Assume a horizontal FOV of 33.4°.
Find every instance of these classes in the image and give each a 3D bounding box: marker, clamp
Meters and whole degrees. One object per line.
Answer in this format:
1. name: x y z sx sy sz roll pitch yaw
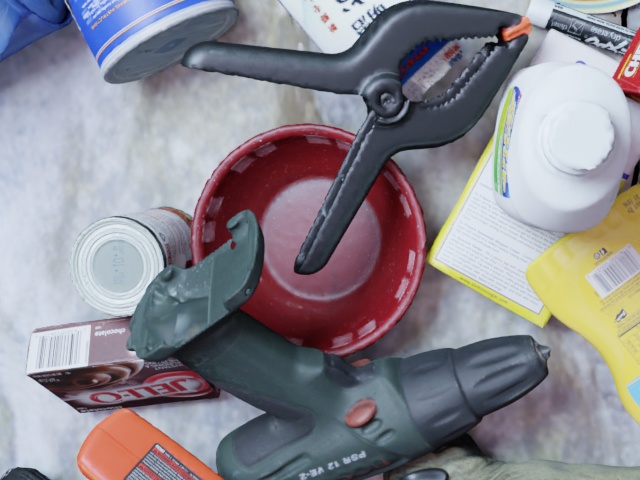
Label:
1. marker: 0.196 -0.135 0.711 0.121 0.020 0.020 21 97 6
2. clamp: 0.030 -0.095 0.665 0.210 0.036 0.164 -34 109 4

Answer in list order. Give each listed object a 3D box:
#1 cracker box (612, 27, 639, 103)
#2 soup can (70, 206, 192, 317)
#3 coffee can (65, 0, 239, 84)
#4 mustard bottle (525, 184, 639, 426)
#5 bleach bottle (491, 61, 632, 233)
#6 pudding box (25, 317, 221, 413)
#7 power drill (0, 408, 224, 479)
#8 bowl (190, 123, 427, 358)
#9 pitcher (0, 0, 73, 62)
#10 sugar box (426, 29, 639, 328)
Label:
1. cracker box: 0.310 -0.118 0.645 0.213 0.072 0.164 24 99 -8
2. soup can: -0.122 0.013 0.738 0.068 0.102 0.068 1 95 10
3. coffee can: -0.132 -0.192 0.724 0.103 0.102 0.140 -28 89 11
4. mustard bottle: 0.218 0.066 0.645 0.096 0.058 0.192 -39 79 13
5. bleach bottle: 0.128 -0.056 0.566 0.068 0.250 0.102 8 93 8
6. pudding box: -0.135 0.088 0.751 0.113 0.090 0.039 -6 62 12
7. power drill: -0.140 0.190 0.732 0.184 0.057 0.188 35 140 5
8. bowl: -0.005 0.001 0.739 0.162 0.055 0.162 1 94 10
9. pitcher: -0.303 -0.143 0.741 0.243 0.149 0.145 -29 94 14
10. sugar box: 0.151 -0.041 0.714 0.093 0.048 0.176 29 95 6
